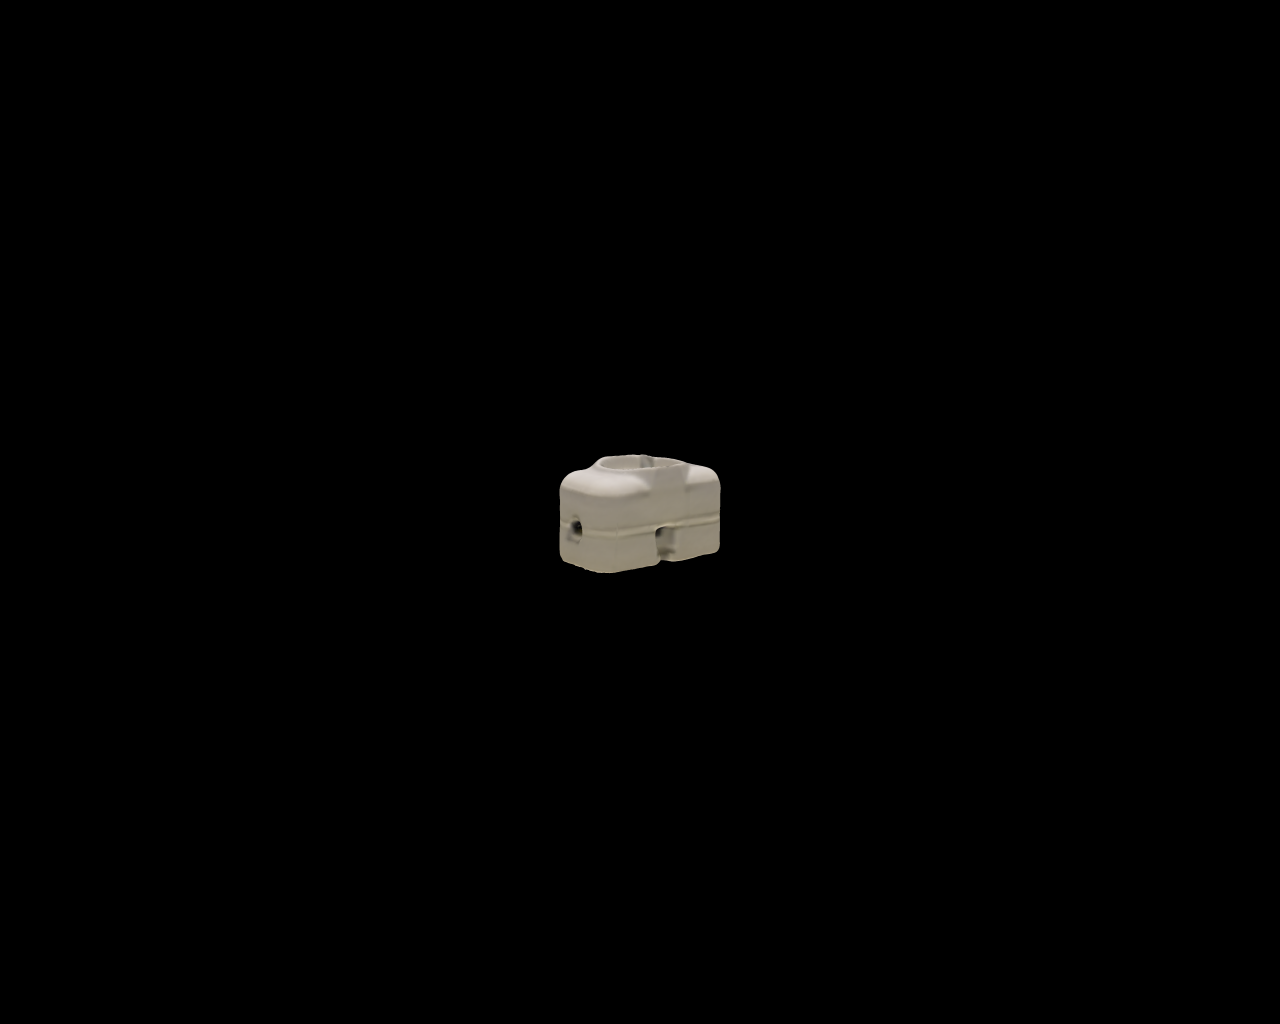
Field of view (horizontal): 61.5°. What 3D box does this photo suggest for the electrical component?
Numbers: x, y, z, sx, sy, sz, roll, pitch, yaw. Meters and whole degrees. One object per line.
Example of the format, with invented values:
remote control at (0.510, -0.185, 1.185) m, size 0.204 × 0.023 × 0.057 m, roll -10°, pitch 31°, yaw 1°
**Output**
electrical component at (0.001, -0.003, 0.650) m, size 0.095 × 0.059 × 0.054 m, roll -8°, pitch 14°, yaw -35°
